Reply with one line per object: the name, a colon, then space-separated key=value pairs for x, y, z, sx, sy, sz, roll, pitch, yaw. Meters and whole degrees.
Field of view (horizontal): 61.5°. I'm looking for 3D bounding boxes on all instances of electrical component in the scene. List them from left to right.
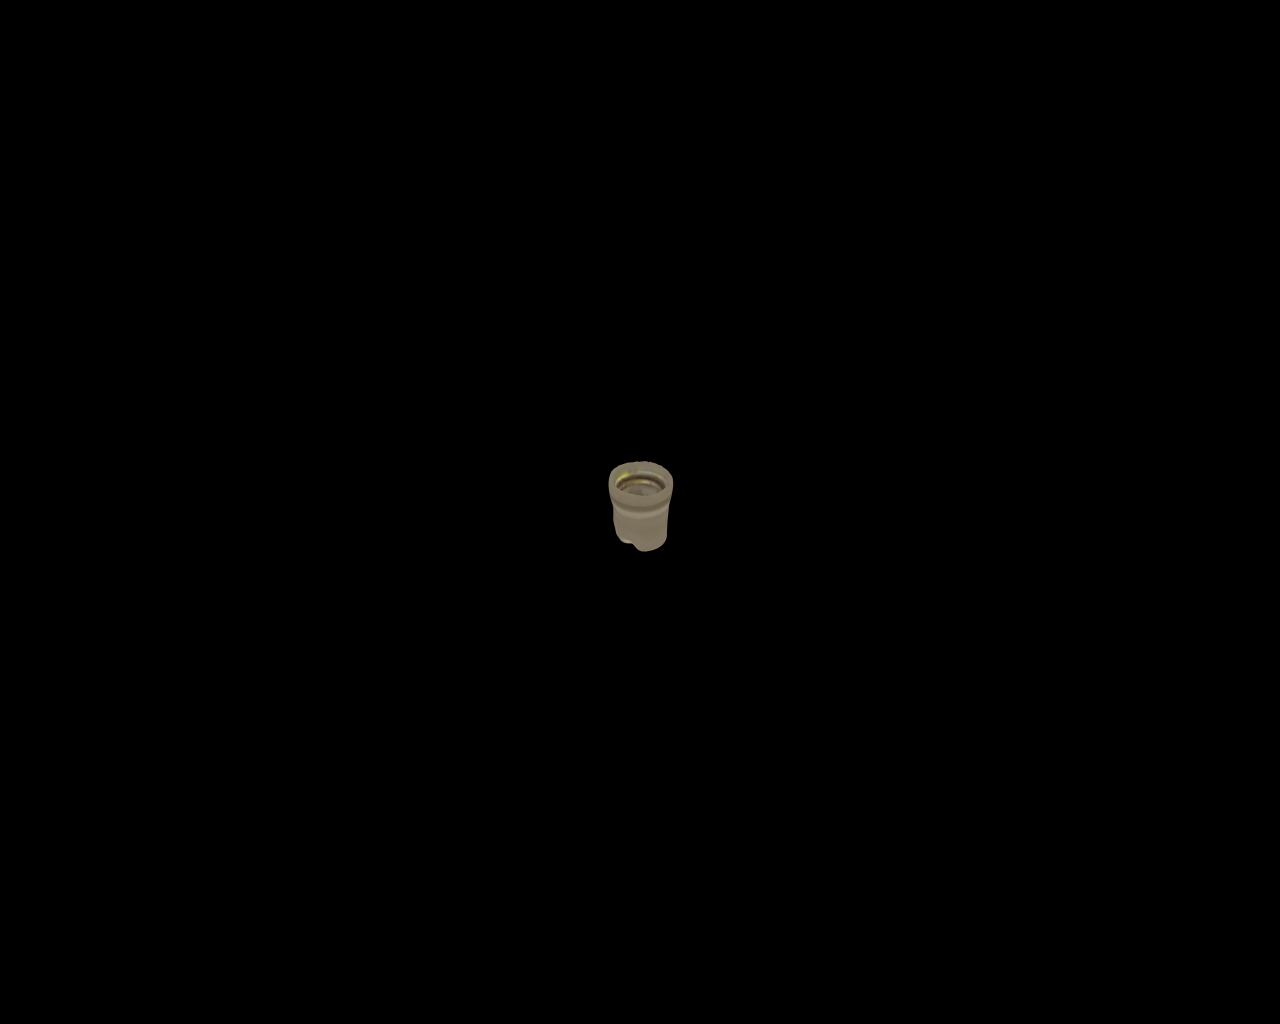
electrical component: x=0.001 y=-0.003 z=0.650 sx=0.040 sy=0.046 sz=0.040 roll=0 pitch=36 yaw=0
